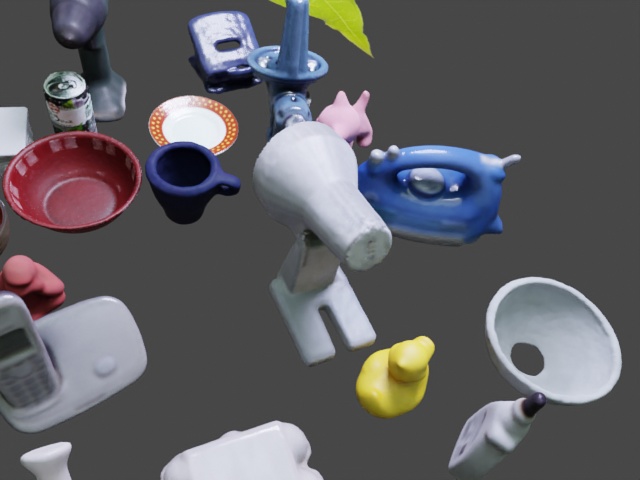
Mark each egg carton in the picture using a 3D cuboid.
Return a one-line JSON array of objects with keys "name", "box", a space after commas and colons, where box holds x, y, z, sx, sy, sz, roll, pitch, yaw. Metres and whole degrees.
[{"name": "egg carton", "box": [-0.073, 0.241, 0.558, 0.150, 0.069, 0.107, -13, 59, -21]}]

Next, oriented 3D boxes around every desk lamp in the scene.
[{"name": "desk lamp", "box": [0.006, 0.002, 0.657, 0.118, 0.213, 0.203, -17, 60, -22]}]

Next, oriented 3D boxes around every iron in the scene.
[{"name": "iron", "box": [0.140, -0.081, 0.791, 0.258, 0.141, 0.118, 6, 54, -8]}]

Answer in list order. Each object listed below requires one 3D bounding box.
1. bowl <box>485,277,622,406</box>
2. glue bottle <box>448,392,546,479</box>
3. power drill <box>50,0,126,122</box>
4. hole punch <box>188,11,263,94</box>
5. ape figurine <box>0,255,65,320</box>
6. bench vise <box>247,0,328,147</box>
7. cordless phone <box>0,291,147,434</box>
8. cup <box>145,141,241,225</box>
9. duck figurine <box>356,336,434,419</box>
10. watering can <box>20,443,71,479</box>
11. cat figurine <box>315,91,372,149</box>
[{"name": "bowl", "box": [0.274, 0.134, 0.708, 0.167, 0.075, 0.167, 6, 54, -8]}, {"name": "glue bottle", "box": [0.185, 0.193, 0.584, 0.037, 0.173, 0.078, 31, 54, 11]}, {"name": "power drill", "box": [-0.315, -0.268, 0.783, 0.076, 0.208, 0.229, -2, 55, -14]}, {"name": "hole punch", "box": [-0.148, -0.302, 0.917, 0.109, 0.091, 0.101, -20, 61, -24]}, {"name": "ape figurine", "box": [-0.323, 0.051, 0.625, 0.078, 0.092, 0.076, -4, 56, -15]}, {"name": "bench vise", "box": [-0.030, -0.245, 0.822, 0.122, 0.220, 0.207, -16, 60, -22]}, {"name": "cordless phone", "box": [-0.251, 0.096, 0.550, 0.148, 0.185, 0.094, -29, 65, -28]}, {"name": "cup", "box": [-0.162, -0.063, 0.740, 0.118, 0.095, 0.091, 12, 53, -3]}, {"name": "duck figurine", "box": [0.091, 0.149, 0.650, 0.105, 0.086, 0.077, -34, 68, -30]}, {"name": "watering can", "box": [-0.203, 0.250, 0.445, 0.101, 0.194, 0.172, -34, 67, -30]}, {"name": "cat figurine", "box": [0.037, -0.174, 0.850, 0.067, 0.118, 0.128, 34, 55, 12]}]
